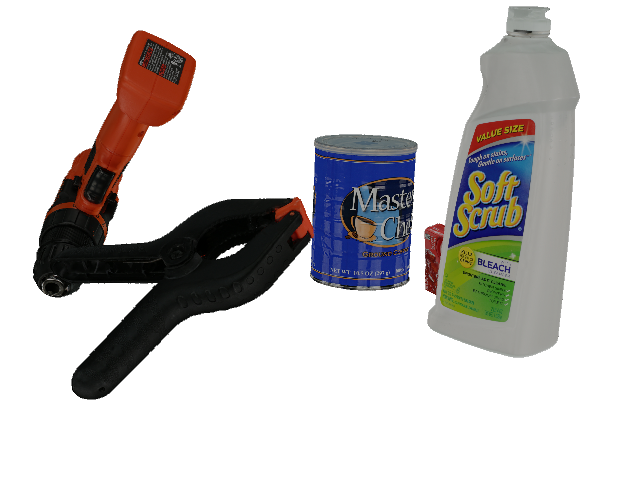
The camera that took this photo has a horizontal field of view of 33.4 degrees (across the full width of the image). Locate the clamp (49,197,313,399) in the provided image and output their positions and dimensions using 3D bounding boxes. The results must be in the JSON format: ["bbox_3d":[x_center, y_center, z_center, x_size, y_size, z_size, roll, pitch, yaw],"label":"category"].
[{"bbox_3d":[-0.085,0.028,0.644,0.171,0.120,0.039,-20,-39,8],"label":"clamp"}]

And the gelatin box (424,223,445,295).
[{"bbox_3d":[0.161,0.032,1.296,0.030,0.089,0.073,-24,35,-32],"label":"gelatin box"}]

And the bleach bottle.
[{"bbox_3d":[0.138,-0.046,0.792,0.067,0.251,0.103,-14,22,-43],"label":"bleach bottle"}]

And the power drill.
[{"bbox_3d":[-0.171,-0.064,0.864,0.057,0.188,0.184,26,32,-18],"label":"power drill"}]

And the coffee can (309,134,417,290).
[{"bbox_3d":[0.042,-0.031,1.073,0.103,0.140,0.103,2,13,-1],"label":"coffee can"}]
